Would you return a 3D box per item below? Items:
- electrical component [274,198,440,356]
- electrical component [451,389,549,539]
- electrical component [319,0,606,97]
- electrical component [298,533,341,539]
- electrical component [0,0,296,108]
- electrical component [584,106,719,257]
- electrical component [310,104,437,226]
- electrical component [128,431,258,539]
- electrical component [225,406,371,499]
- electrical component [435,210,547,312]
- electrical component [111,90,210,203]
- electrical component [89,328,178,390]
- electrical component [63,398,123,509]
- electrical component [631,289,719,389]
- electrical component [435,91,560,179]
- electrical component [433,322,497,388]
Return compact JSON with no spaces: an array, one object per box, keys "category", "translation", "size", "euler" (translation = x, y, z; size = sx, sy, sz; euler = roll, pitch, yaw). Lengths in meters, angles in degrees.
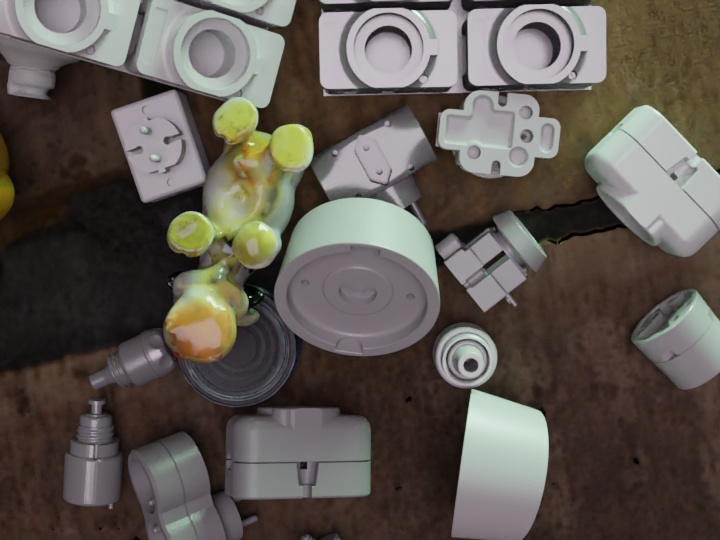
[{"category":"electrical component","translation":[0.000,0.000,0.717],"size":[0.108,0.060,0.108],"euler":[3,136,3]},{"category":"electrical component","translation":[0.087,0.133,0.724],"size":[0.064,0.099,0.099],"euler":[12,95,-6]},{"category":"electrical component","translation":[0.066,-0.173,0.717],"size":[0.186,0.060,0.105],"euler":[-1,95,1]},{"category":"electrical component","translation":[-0.018,0.222,0.759],"size":[0.043,0.043,0.081],"euler":[-34,94,3]},{"category":"electrical component","translation":[-0.138,-0.178,0.684],"size":[0.186,0.060,0.105],"euler":[13,95,-24]},{"category":"electrical component","translation":[0.201,-0.056,0.729],"size":[0.059,0.053,0.095],"euler":[-44,93,4]},{"category":"electrical component","translation":[0.017,-0.060,0.736],"size":[0.077,0.043,0.079],"euler":[-29,97,4]},{"category":"electrical component","translation":[-0.106,0.178,0.753],"size":[0.074,0.052,0.138],"euler":[-18,98,-29]},{"category":"electrical component","translation":[-0.042,0.123,0.734],"size":[0.095,0.054,0.059],"euler":[2,84,-17]},{"category":"electrical component","translation":[0.094,-0.008,0.739],"size":[0.055,0.048,0.066],"euler":[-39,93,11]},{"category":"electrical component","translation":[-0.134,-0.083,0.718],"size":[0.047,0.076,0.065],"euler":[-18,94,2]},{"category":"electrical component","translation":[-0.160,0.066,0.752],"size":[0.061,0.035,0.035],"euler":[-25,94,5]},{"category":"electrical component","translation":[-0.187,0.129,0.755],"size":[0.040,0.040,0.078],"euler":[4,95,0]},{"category":"electrical component","translation":[0.223,0.048,0.738],"size":[0.055,0.055,0.047],"euler":[-42,97,4]},{"category":"electrical component","translation":[0.090,-0.091,0.725],"size":[0.078,0.057,0.058],"euler":[5,95,0]},{"category":"electrical component","translation":[0.073,0.060,0.735],"size":[0.043,0.062,0.043],"euler":[0,95,0]}]
